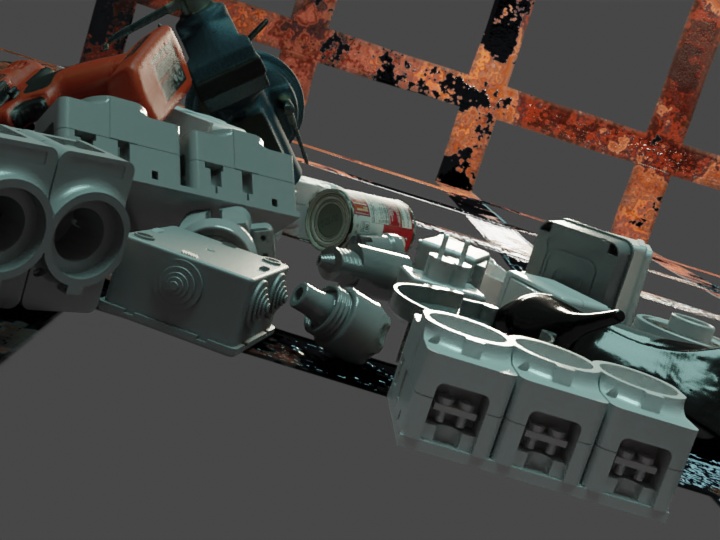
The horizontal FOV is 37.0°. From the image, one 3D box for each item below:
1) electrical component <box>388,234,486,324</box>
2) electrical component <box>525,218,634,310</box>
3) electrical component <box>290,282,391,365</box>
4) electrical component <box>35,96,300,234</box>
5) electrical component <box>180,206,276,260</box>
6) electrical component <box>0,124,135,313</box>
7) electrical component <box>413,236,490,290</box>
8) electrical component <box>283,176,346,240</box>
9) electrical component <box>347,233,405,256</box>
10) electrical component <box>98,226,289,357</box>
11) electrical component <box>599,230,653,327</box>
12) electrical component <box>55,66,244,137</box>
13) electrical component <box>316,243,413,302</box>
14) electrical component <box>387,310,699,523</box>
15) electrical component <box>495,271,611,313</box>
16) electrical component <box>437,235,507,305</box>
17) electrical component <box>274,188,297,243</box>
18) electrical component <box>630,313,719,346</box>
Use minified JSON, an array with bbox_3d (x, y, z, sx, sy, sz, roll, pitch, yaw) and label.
[{"bbox_3d":[0.069,0.009,0.885,0.066,0.076,0.047,15,9,-13],"label":"electrical component"},{"bbox_3d":[0.189,0.017,0.962,0.078,0.113,0.057,22,13,26],"label":"electrical component"},{"bbox_3d":[-0.015,0.030,0.677,0.062,0.043,0.043,32,1,-28],"label":"electrical component"},{"bbox_3d":[-0.152,-0.064,0.789,0.186,0.060,0.105,11,-26,-36],"label":"electrical component"},{"bbox_3d":[-0.098,-0.011,0.741,0.078,0.058,0.057,-5,15,-2],"label":"electrical component"},{"bbox_3d":[-0.201,-0.030,0.563,0.062,0.089,0.150,25,11,39],"label":"electrical component"},{"bbox_3d":[0.082,0.008,0.967,0.061,0.061,0.096,20,9,14],"label":"electrical component"},{"bbox_3d":[-0.064,-0.068,1.155,0.095,0.059,0.054,12,11,-33],"label":"electrical component"},{"bbox_3d":[0.015,-0.018,1.073,0.046,0.040,0.040,3,16,-36],"label":"electrical component"},{"bbox_3d":[-0.098,0.009,0.657,0.100,0.048,0.100,19,9,9],"label":"electrical component"},{"bbox_3d":[0.248,0.020,1.069,0.056,0.108,0.109,17,8,11],"label":"electrical component"},{"bbox_3d":[-0.196,-0.100,0.945,0.186,0.105,0.060,23,10,29],"label":"electrical component"},{"bbox_3d":[0.000,0.000,0.917,0.081,0.043,0.043,13,10,-29],"label":"electrical component"},{"bbox_3d":[0.097,0.075,0.596,0.150,0.061,0.089,17,9,-5],"label":"electrical component"},{"bbox_3d":[0.149,0.041,0.900,0.061,0.061,0.096,12,10,-31],"label":"electrical component"},{"bbox_3d":[0.101,0.010,1.063,0.099,0.064,0.099,29,13,-8],"label":"electrical component"},{"bbox_3d":[-0.105,-0.057,0.992,0.096,0.061,0.062,21,-6,-17],"label":"electrical component"},{"bbox_3d":[0.295,0.074,0.983,0.108,0.060,0.108,17,9,-3],"label":"electrical component"}]
